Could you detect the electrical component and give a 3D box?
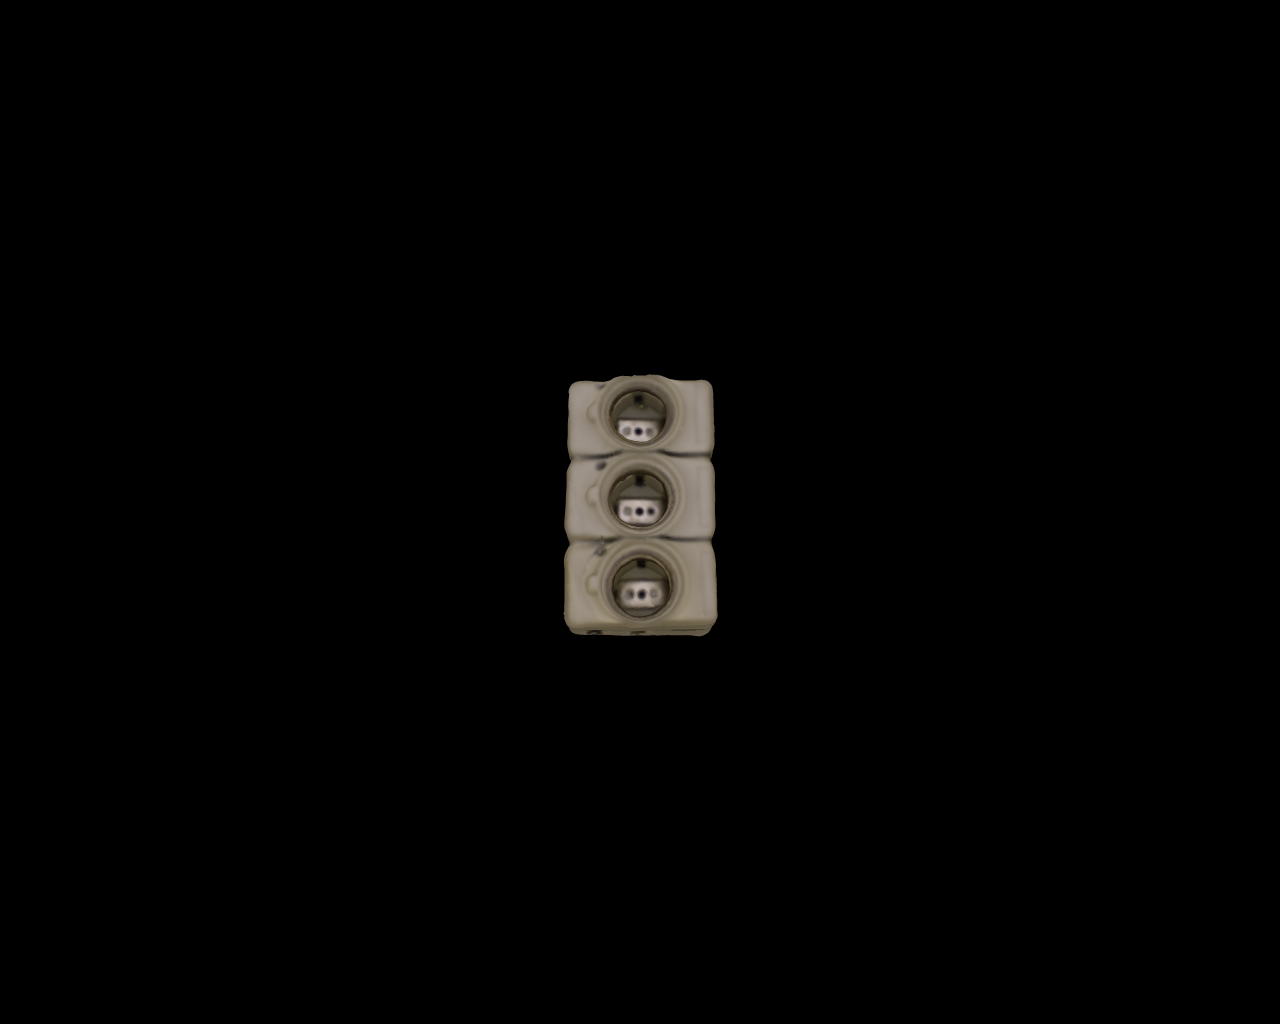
[{"bbox_3d":[0.001,-0.003,0.650,0.089,0.150,0.061,0,-15,0],"label":"electrical component"}]
